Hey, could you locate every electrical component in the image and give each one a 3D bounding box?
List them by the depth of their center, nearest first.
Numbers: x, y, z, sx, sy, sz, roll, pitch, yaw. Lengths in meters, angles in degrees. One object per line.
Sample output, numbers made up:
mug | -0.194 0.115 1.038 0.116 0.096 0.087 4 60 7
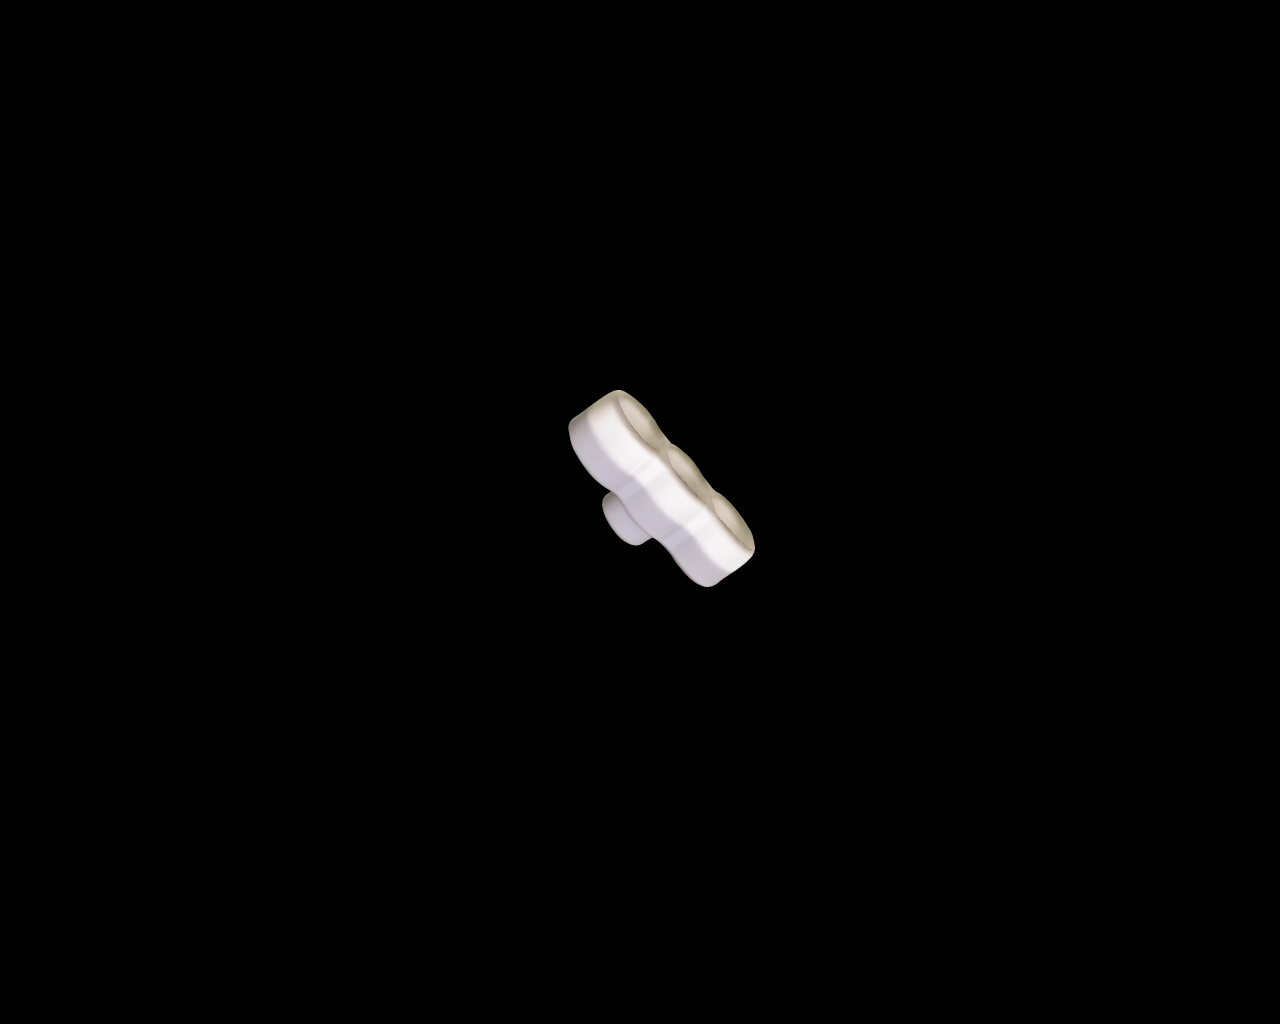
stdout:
electrical component | 0.001 -0.003 0.650 0.073 0.138 0.052 -36 24 18
